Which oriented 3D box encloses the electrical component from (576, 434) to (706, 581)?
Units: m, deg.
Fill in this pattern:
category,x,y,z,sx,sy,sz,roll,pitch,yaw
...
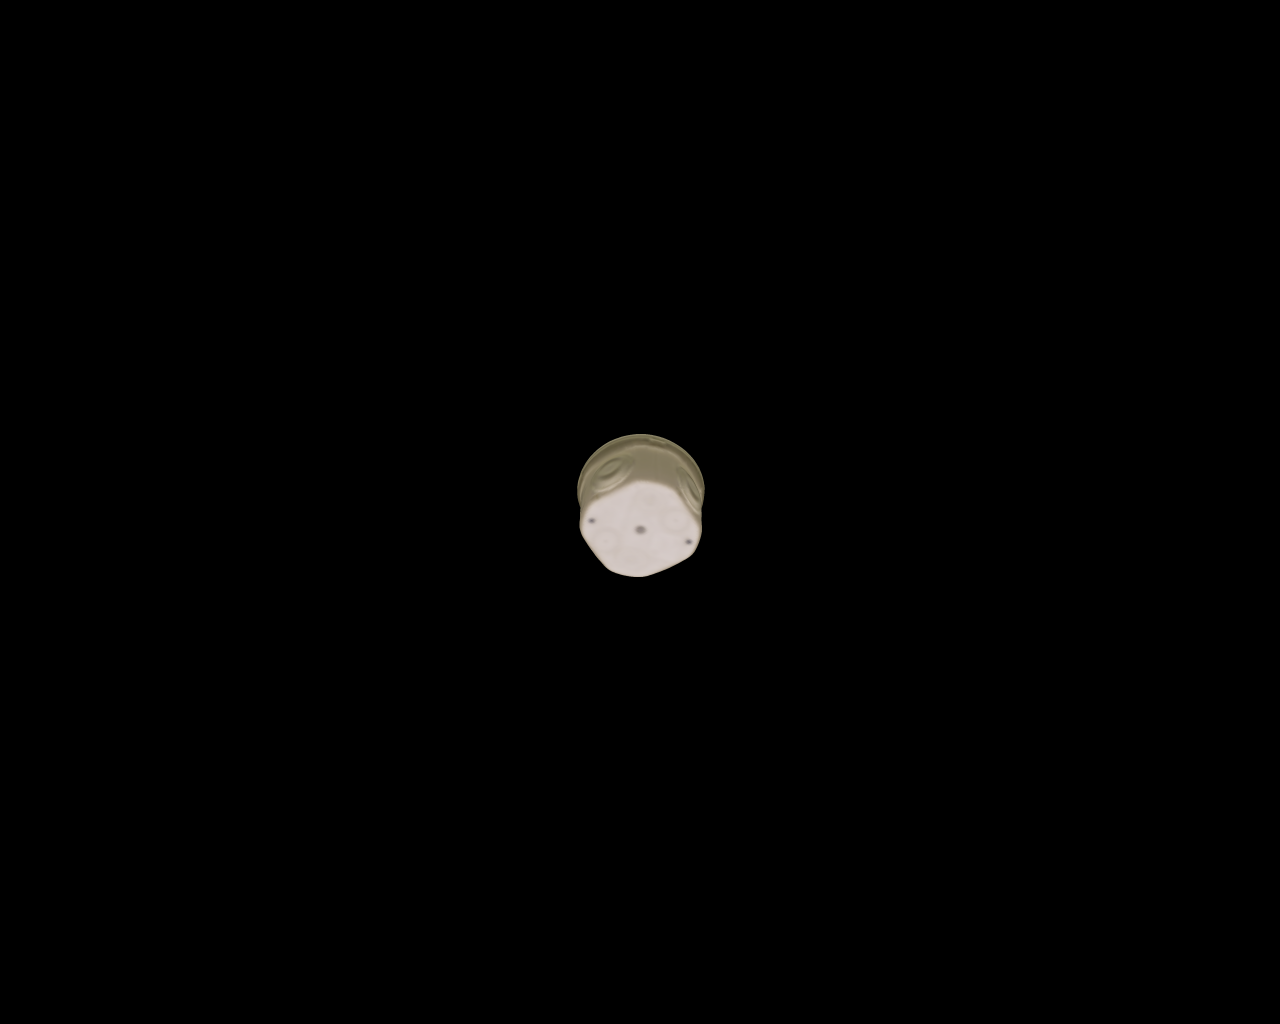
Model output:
category,x,y,z,sx,sy,sz,roll,pitch,yaw
electrical component,0.001,-0.003,0.650,0.080,0.080,0.051,0,34,0
